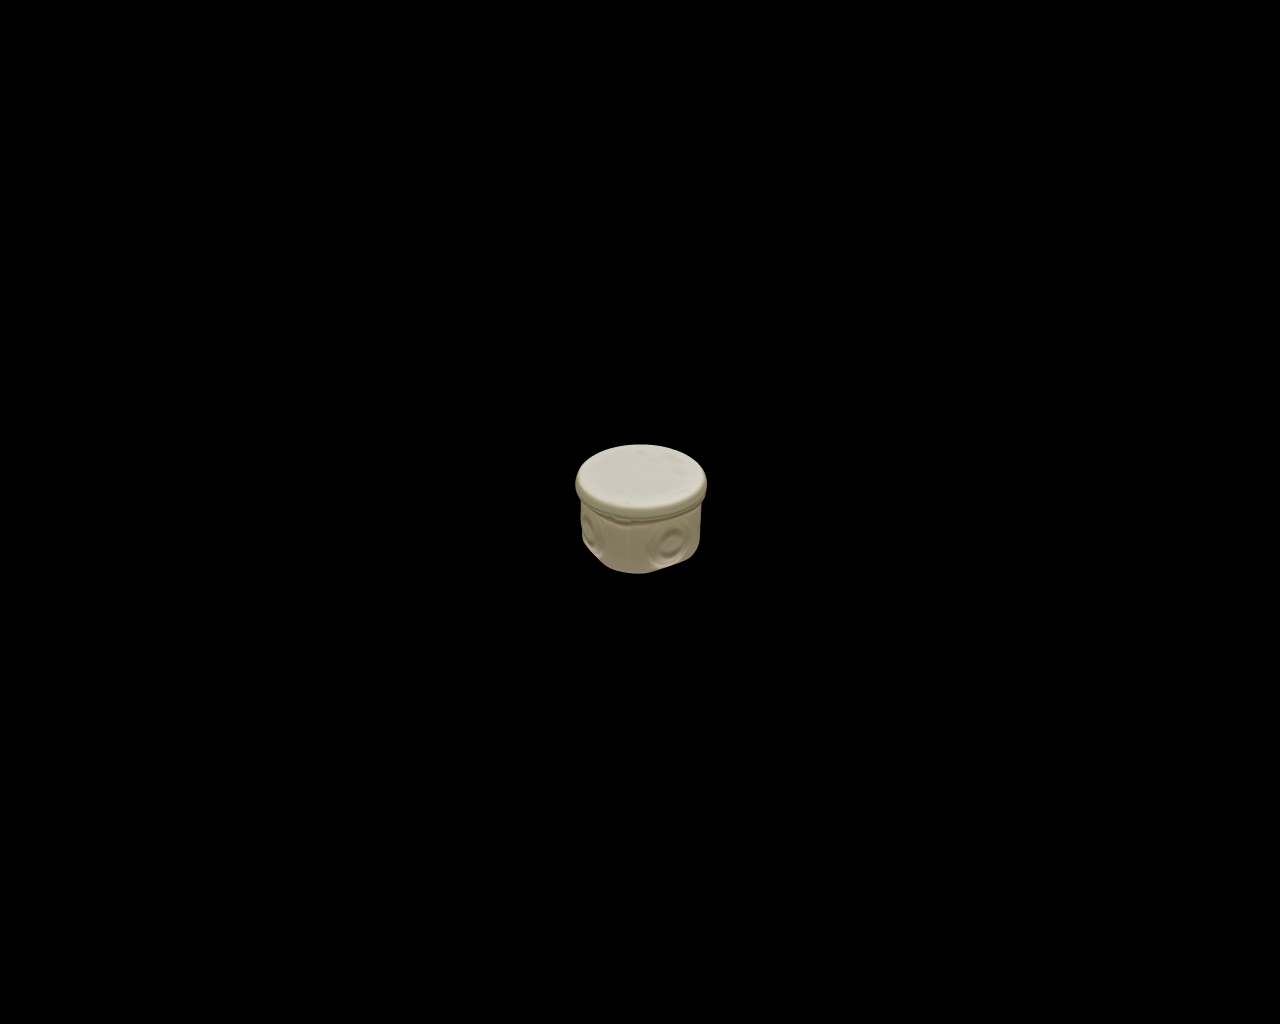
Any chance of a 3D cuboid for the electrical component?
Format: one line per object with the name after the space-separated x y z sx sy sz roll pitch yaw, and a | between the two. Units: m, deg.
0.001 -0.003 0.650 0.080 0.050 0.080 0 33 0 | electrical component
